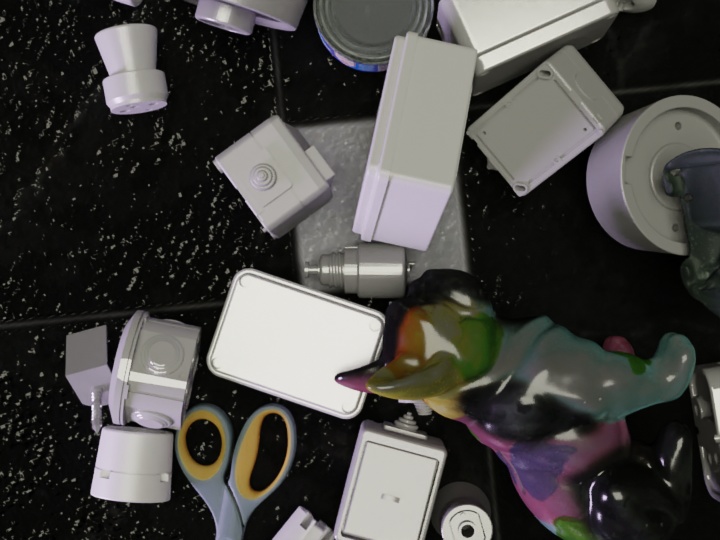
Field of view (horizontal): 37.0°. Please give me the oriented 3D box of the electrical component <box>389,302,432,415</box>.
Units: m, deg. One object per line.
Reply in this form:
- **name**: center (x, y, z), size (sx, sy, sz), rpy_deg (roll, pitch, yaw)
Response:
- **electrical component**: center (0.044, 0.062, 0.762), size (0.043, 0.043, 0.081), rpy_deg (-3, 89, 1)

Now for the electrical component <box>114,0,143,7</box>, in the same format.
- **electrical component**: center (-0.190, -0.215, 0.773), size (0.065, 0.044, 0.044), rpy_deg (8, 89, 6)

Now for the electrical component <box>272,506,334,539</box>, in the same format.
- **electrical component**: center (-0.044, 0.196, 0.763), size (0.040, 0.040, 0.046), rpy_deg (37, 84, 1)

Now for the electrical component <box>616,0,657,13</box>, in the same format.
- **electrical component**: center (0.196, -0.218, 0.766), size (0.048, 0.048, 0.062), rpy_deg (23, 83, 1)

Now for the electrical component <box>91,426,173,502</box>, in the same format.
- **electrical component**: center (-0.159, 0.136, 0.758), size (0.055, 0.055, 0.047), rpy_deg (5, 85, 1)

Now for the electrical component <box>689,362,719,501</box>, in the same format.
- **electrical component**: center (0.272, 0.110, 0.752), size (0.059, 0.053, 0.095), rpy_deg (-9, 89, 1)

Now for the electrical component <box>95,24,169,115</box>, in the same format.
- **electrical component**: center (-0.163, -0.143, 0.768), size (0.045, 0.045, 0.055), rpy_deg (-10, 89, 1)

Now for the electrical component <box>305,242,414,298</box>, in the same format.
- **electrical component**: center (0.000, 0.000, 0.765), size (0.078, 0.040, 0.040), rpy_deg (0, 89, 1)

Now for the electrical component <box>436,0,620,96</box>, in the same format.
- **electrical component**: center (0.115, -0.174, 0.749), size (0.113, 0.078, 0.057), rpy_deg (-24, 86, 0)

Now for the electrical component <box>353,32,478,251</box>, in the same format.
- **electrical component**: center (0.036, -0.083, 0.720), size (0.056, 0.108, 0.108), rpy_deg (12, 69, -1)

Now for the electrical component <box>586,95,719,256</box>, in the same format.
- **electrical component**: center (0.209, -0.063, 0.749), size (0.108, 0.060, 0.108), rpy_deg (0, 90, -22)

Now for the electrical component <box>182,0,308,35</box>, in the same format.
- **electrical component**: center (-0.086, -0.196, 0.740), size (0.108, 0.108, 0.060), rpy_deg (17, 96, 1)

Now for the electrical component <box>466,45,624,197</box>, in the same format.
- **electrical component**: center (0.125, -0.101, 0.747), size (0.061, 0.061, 0.096), rpy_deg (50, 128, -1)

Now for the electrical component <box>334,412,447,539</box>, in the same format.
- **electrical component**: center (0.023, 0.147, 0.752), size (0.062, 0.061, 0.096), rpy_deg (15, 89, 1)

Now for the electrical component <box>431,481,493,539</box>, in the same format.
- **electrical component**: center (0.072, 0.174, 0.748), size (0.044, 0.065, 0.044), rpy_deg (0, 89, 1)

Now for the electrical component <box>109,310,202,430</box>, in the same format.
- **electrical component**: center (-0.142, 0.071, 0.747), size (0.051, 0.080, 0.080), rpy_deg (11, 89, -4)

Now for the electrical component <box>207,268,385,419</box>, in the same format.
- **electrical component**: center (-0.043, 0.051, 0.756), size (0.113, 0.057, 0.078), rpy_deg (19, 89, 1)

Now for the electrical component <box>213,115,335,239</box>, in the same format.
- **electrical component**: center (-0.055, -0.065, 0.739), size (0.061, 0.096, 0.061), rpy_deg (-36, 88, -1)
